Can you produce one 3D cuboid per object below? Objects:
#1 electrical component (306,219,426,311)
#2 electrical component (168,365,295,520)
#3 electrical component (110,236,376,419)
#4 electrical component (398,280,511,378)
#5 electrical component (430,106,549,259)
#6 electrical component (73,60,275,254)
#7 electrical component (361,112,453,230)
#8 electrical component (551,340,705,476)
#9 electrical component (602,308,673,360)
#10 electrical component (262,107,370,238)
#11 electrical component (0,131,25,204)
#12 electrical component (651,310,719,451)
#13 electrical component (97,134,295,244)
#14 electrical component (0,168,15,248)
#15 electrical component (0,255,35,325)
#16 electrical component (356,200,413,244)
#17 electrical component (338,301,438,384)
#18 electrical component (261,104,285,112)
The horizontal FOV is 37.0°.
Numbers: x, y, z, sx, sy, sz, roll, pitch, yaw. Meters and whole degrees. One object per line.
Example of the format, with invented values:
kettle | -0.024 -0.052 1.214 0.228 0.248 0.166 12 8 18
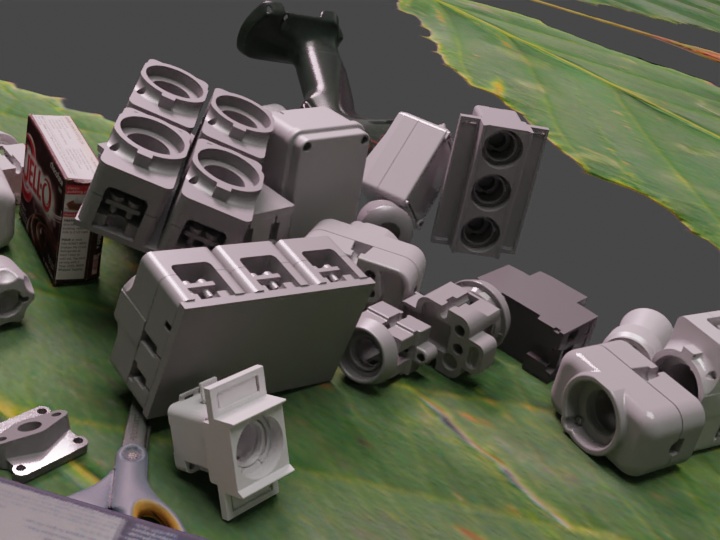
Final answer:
electrical component | 0.000 0.000 0.845 0.095 0.053 0.059 18 29 11
electrical component | -0.077 0.098 0.628 0.064 0.081 0.042 7 19 42
electrical component | -0.077 0.031 0.701 0.150 0.089 0.061 -7 42 -42
electrical component | 0.075 0.040 0.800 0.078 0.058 0.057 30 37 30
electrical component | 0.112 -0.080 0.961 0.079 0.121 0.063 8 26 -8
electrical component | -0.126 -0.081 0.776 0.105 0.060 0.186 22 29 -13
electrical component | 0.045 -0.097 0.980 0.061 0.096 0.061 26 -13 23
electrical component | 0.181 0.095 0.746 0.059 0.053 0.095 -8 35 -32
electrical component | 0.214 0.060 0.832 0.045 0.045 0.055 25 32 22
electrical component | -0.043 -0.072 0.896 0.078 0.113 0.057 -12 35 -37
electrical component | -0.297 -0.084 0.889 0.066 0.048 0.055 -15 47 -41
electrical component | 0.242 0.079 0.761 0.056 0.089 0.050 -6 33 -30
electrical component | -0.138 -0.050 0.872 0.089 0.061 0.150 -16 40 -41
electrical component | -0.310 -0.045 0.803 0.095 0.053 0.059 -5 33 -29
electrical component | -0.256 0.008 0.742 0.043 0.043 0.062 -14 37 -39
electrical component | 0.017 -0.041 0.936 0.048 0.048 0.062 4 21 -14
electrical component | 0.014 0.053 0.766 0.066 0.048 0.055 27 25 25
electrical component | -0.104 -0.141 1.069 0.040 0.040 0.078 32 34 31
